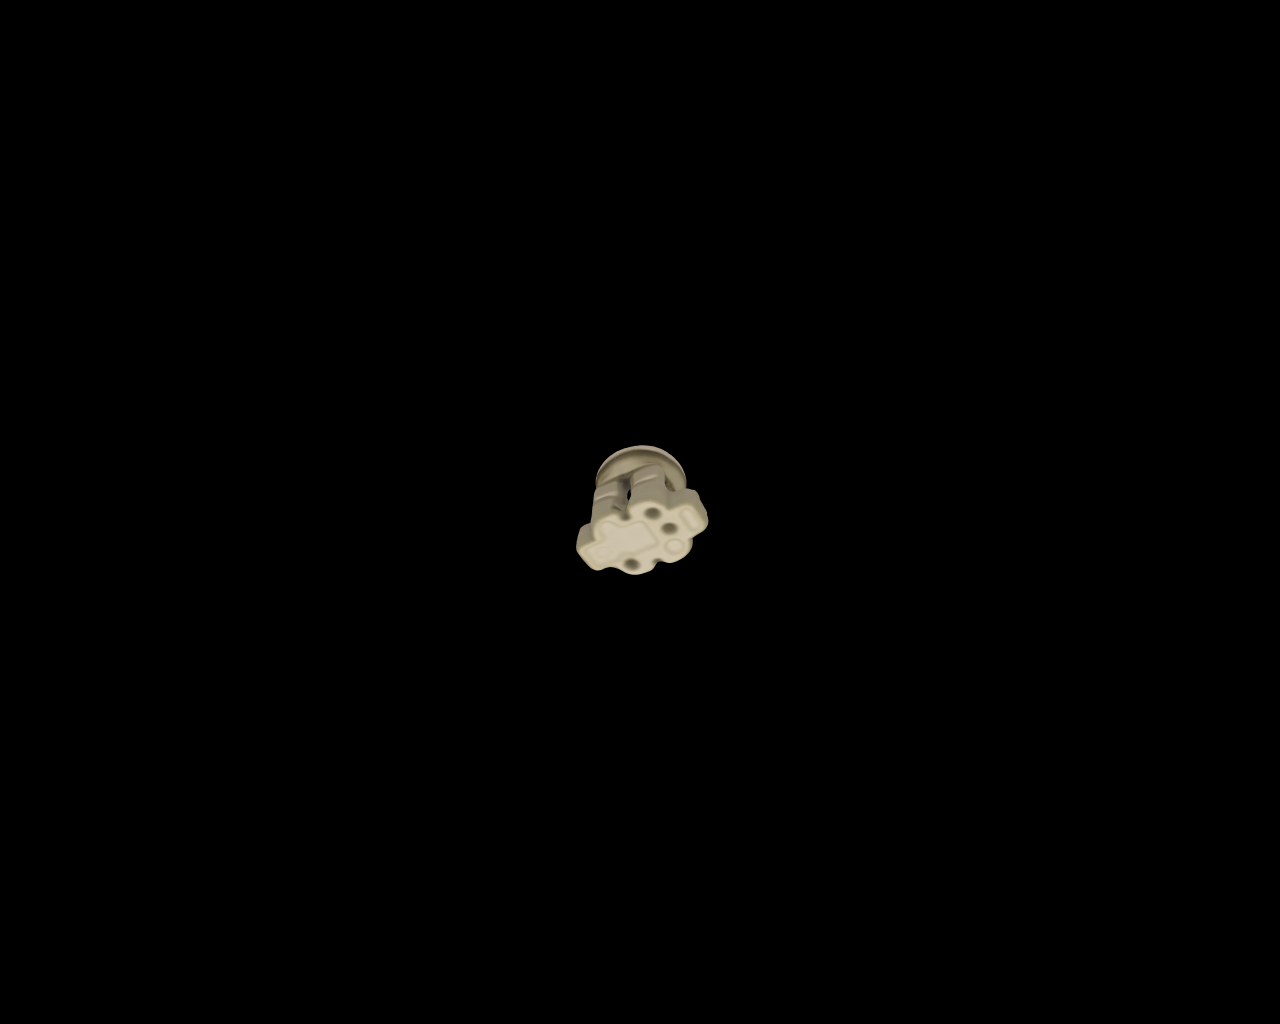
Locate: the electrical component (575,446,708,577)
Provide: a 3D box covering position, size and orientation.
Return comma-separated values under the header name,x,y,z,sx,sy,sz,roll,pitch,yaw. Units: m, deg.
name,x,y,z,sx,sy,sz,roll,pitch,yaw
electrical component,0.001,-0.003,0.650,0.078,0.058,0.057,-22,38,18
